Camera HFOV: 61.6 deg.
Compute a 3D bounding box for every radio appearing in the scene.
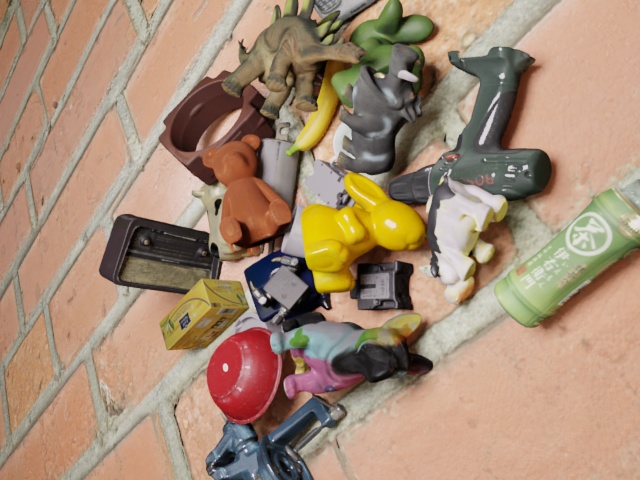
[{"bbox_3d":[-0.303,0.033,1.065,0.073,0.229,0.131,14,89,43],"label":"radio"}]

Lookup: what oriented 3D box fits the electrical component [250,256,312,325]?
[{"bbox_3d":[-0.061,0.075,0.862,0.102,0.045,0.078,-44,65,-5],"label":"electrical component"}]

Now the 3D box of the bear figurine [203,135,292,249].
[{"bbox_3d":[-0.125,-0.089,0.888,0.120,0.132,0.196,-17,82,-5],"label":"bear figurine"}]

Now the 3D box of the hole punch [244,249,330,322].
[{"bbox_3d":[-0.059,0.076,0.924,0.116,0.092,0.142,-41,54,28],"label":"hole punch"}]

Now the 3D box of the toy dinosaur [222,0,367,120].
[{"bbox_3d":[-0.065,-0.306,0.892,0.472,0.105,0.198,21,80,54],"label":"toy dinosaur"}]

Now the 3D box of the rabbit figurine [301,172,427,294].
[{"bbox_3d":[0.064,-0.012,0.772,0.173,0.121,0.162,-11,47,10],"label":"rabbit figurine"}]

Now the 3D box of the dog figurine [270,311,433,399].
[{"bbox_3d":[0.051,0.160,0.798,0.219,0.191,0.108,-11,94,13],"label":"dog figurine"}]

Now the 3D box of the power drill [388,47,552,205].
[{"bbox_3d":[0.194,-0.145,0.719,0.232,0.086,0.207,10,87,46],"label":"power drill"}]

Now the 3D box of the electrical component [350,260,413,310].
[{"bbox_3d":[0.082,0.070,0.816,0.119,0.047,0.074,-2,81,42],"label":"electrical component"}]

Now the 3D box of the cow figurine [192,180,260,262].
[{"bbox_3d":[-0.191,-0.052,1.072,0.127,0.085,0.195,-17,73,34],"label":"cow figurine"}]

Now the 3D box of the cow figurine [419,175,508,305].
[{"bbox_3d":[0.170,0.004,0.692,0.098,0.068,0.167,33,133,31],"label":"cow figurine"}]

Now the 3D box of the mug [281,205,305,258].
[{"bbox_3d":[-0.002,-0.003,0.872,0.109,0.107,0.080,-149,79,-83],"label":"mug"}]

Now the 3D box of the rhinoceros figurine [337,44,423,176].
[{"bbox_3d":[0.083,-0.172,0.738,0.073,0.112,0.190,-71,-6,-51],"label":"rhinoceros figurine"}]

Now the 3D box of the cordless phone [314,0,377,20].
[{"bbox_3d":[0.010,-0.444,0.866,0.147,0.184,0.088,-16,68,41],"label":"cordless phone"}]

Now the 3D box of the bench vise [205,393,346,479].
[{"bbox_3d":[-0.064,0.331,0.875,0.240,0.128,0.224,-43,45,6],"label":"bench vise"}]

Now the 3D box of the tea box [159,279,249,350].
[{"bbox_3d":[-0.232,0.150,1.069,0.169,0.098,0.068,-41,58,30],"label":"tea box"}]

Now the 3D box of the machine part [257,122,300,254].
[{"bbox_3d":[-0.085,-0.094,0.977,0.079,0.079,0.243,6,89,44],"label":"machine part"}]

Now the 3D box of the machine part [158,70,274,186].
[{"bbox_3d":[-0.200,-0.219,1.054,0.201,0.087,0.202,-48,52,-3],"label":"machine part"}]

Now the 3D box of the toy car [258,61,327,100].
[{"bbox_3d":[-0.049,-0.312,0.995,0.202,0.053,0.089,37,106,42],"label":"toy car"}]

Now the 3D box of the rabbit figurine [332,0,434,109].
[{"bbox_3d":[0.087,-0.287,0.819,0.159,0.121,0.170,-49,39,36],"label":"rabbit figurine"}]
